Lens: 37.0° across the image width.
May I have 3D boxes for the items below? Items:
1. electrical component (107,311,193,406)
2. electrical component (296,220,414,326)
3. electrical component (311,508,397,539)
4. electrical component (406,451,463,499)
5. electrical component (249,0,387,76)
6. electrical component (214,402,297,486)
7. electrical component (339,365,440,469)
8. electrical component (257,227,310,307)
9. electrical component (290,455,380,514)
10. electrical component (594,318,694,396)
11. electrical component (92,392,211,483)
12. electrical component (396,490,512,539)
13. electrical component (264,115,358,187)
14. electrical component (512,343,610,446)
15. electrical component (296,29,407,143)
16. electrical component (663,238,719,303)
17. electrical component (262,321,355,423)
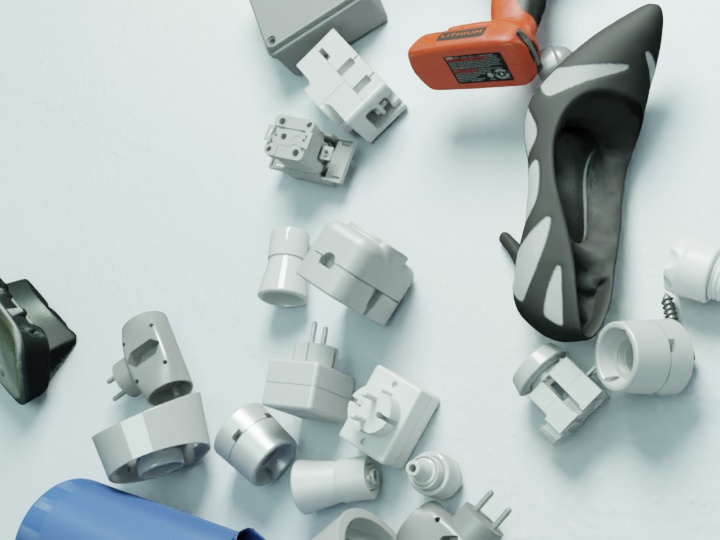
[{"bbox_3d":[-0.199,0.090,0.982,0.079,0.043,0.077,-34,61,14],"label":"electrical component"},{"bbox_3d":[0.000,0.000,0.876,0.054,0.095,0.059,33,90,32],"label":"electrical component"},{"bbox_3d":[-0.003,0.239,0.795,0.060,0.108,0.108,-37,60,19],"label":"electrical component"},{"bbox_3d":[0.053,0.154,0.817,0.035,0.061,0.035,-10,69,26],"label":"electrical component"},{"bbox_3d":[-0.045,-0.258,1.009,0.109,0.056,0.108,-29,62,17],"label":"electrical component"},{"bbox_3d":[-0.086,0.147,0.898,0.047,0.055,0.055,38,93,28],"label":"electrical component"},{"bbox_3d":[0.015,0.112,0.842,0.047,0.077,0.065,28,88,32],"label":"electrical component"},{"bbox_3d":[-0.064,-0.005,0.945,0.044,0.044,0.065,-6,66,26],"label":"electrical component"},{"bbox_3d":[-0.017,0.170,0.862,0.065,0.044,0.044,-12,68,19],"label":"electrical component"},{"bbox_3d":[0.200,0.062,0.764,0.055,0.047,0.055,-178,90,-66],"label":"electrical component"},{"bbox_3d":[-0.178,0.142,0.925,0.099,0.099,0.064,-28,69,17],"label":"electrical component"},{"bbox_3d":[0.079,0.200,0.798,0.079,0.043,0.077,-50,58,5],"label":"electrical component"},{"bbox_3d":[-0.049,-0.107,0.957,0.081,0.064,0.042,14,82,31],"label":"electrical component"},{"bbox_3d":[0.147,0.087,0.799,0.066,0.048,0.055,-47,66,7],"label":"electrical component"},{"bbox_3d":[-0.011,-0.161,0.962,0.056,0.050,0.089,-44,59,8],"label":"electrical component"},{"bbox_3d":[0.253,0.003,0.772,0.062,0.043,0.043,19,83,30],"label":"electrical component"},{"bbox_3d":[-0.039,0.081,0.887,0.047,0.066,0.076,2,74,28],"label":"electrical component"}]
